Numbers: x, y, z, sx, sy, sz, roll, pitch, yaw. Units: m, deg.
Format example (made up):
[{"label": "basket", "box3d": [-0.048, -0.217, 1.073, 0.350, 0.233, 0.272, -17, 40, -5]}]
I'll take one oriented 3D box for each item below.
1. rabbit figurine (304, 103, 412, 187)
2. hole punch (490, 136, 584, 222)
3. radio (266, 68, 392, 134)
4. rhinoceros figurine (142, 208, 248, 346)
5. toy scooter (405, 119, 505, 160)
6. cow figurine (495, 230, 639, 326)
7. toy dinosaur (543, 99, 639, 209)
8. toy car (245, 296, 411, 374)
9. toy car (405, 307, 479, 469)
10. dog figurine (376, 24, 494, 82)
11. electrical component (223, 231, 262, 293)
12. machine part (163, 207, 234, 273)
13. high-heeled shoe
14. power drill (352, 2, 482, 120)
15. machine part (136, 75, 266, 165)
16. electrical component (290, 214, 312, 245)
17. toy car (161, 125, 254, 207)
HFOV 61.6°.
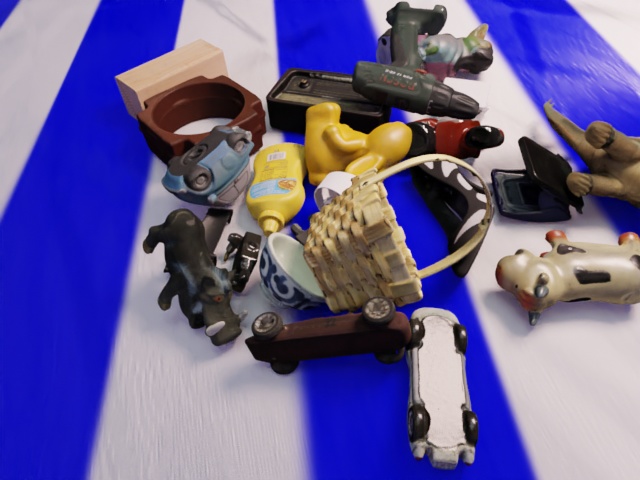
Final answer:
[{"label": "rabbit figurine", "box3d": [0.064, -0.149, 0.886, 0.173, 0.121, 0.162, -3, 58, 15]}, {"label": "hole punch", "box3d": [0.340, -0.084, 0.848, 0.116, 0.092, 0.142, 23, 42, -17]}, {"label": "radio", "box3d": [0.024, -0.262, 1.037, 0.230, 0.073, 0.131, 13, 50, 14]}, {"label": "rhinoceros figurine", "box3d": [-0.162, 0.051, 0.725, 0.112, 0.073, 0.190, -27, 82, 28]}, {"label": "toy scooter", "box3d": [0.230, -0.173, 0.929, 0.184, 0.075, 0.135, 4, 12, 29]}, {"label": "cow figurine", "box3d": [0.333, 0.050, 0.715, 0.195, 0.085, 0.127, 3, 41, 6]}, {"label": "toy dinosaur", "box3d": [0.465, -0.104, 0.803, 0.198, 0.105, 0.472, 1, 41, -33]}, {"label": "toy car", "box3d": [0.009, 0.115, 0.656, 0.202, 0.089, 0.053, -9, 44, 14]}, {"label": "toy car", "box3d": [0.140, 0.168, 0.637, 0.074, 0.056, 0.202, 6, 48, 1]}, {"label": "dog figurine", "box3d": [0.251, -0.393, 1.125, 0.219, 0.108, 0.192, -24, 46, -23]}, {"label": "electrical component", "box3d": [-0.119, 0.030, 0.783, 0.045, 0.078, 0.102, 17, 52, -12]}, {"label": "machine part", "box3d": [-0.181, 0.004, 0.831, 0.084, 0.039, 0.139, 9, 50, 20]}, {"label": "high-heeled shoe", "box3d": [0.182, -0.046, 0.809, 0.145, 0.086, 0.249, 20, 40, 11]}, {"label": "power drill", "box3d": [0.181, -0.318, 0.967, 0.232, 0.086, 0.207, 9, 76, 5]}, {"label": "machine part", "box3d": [-0.218, -0.215, 1.007, 0.201, 0.087, 0.201, -35, 53, -23]}, {"label": "electrical component", "box3d": [-0.002, -0.003, 0.831, 0.063, 0.021, 0.094, -30, 51, -22]}, {"label": "toy car", "box3d": [-0.171, -0.110, 0.883, 0.161, 0.102, 0.109, -43, 39, -15]}]
